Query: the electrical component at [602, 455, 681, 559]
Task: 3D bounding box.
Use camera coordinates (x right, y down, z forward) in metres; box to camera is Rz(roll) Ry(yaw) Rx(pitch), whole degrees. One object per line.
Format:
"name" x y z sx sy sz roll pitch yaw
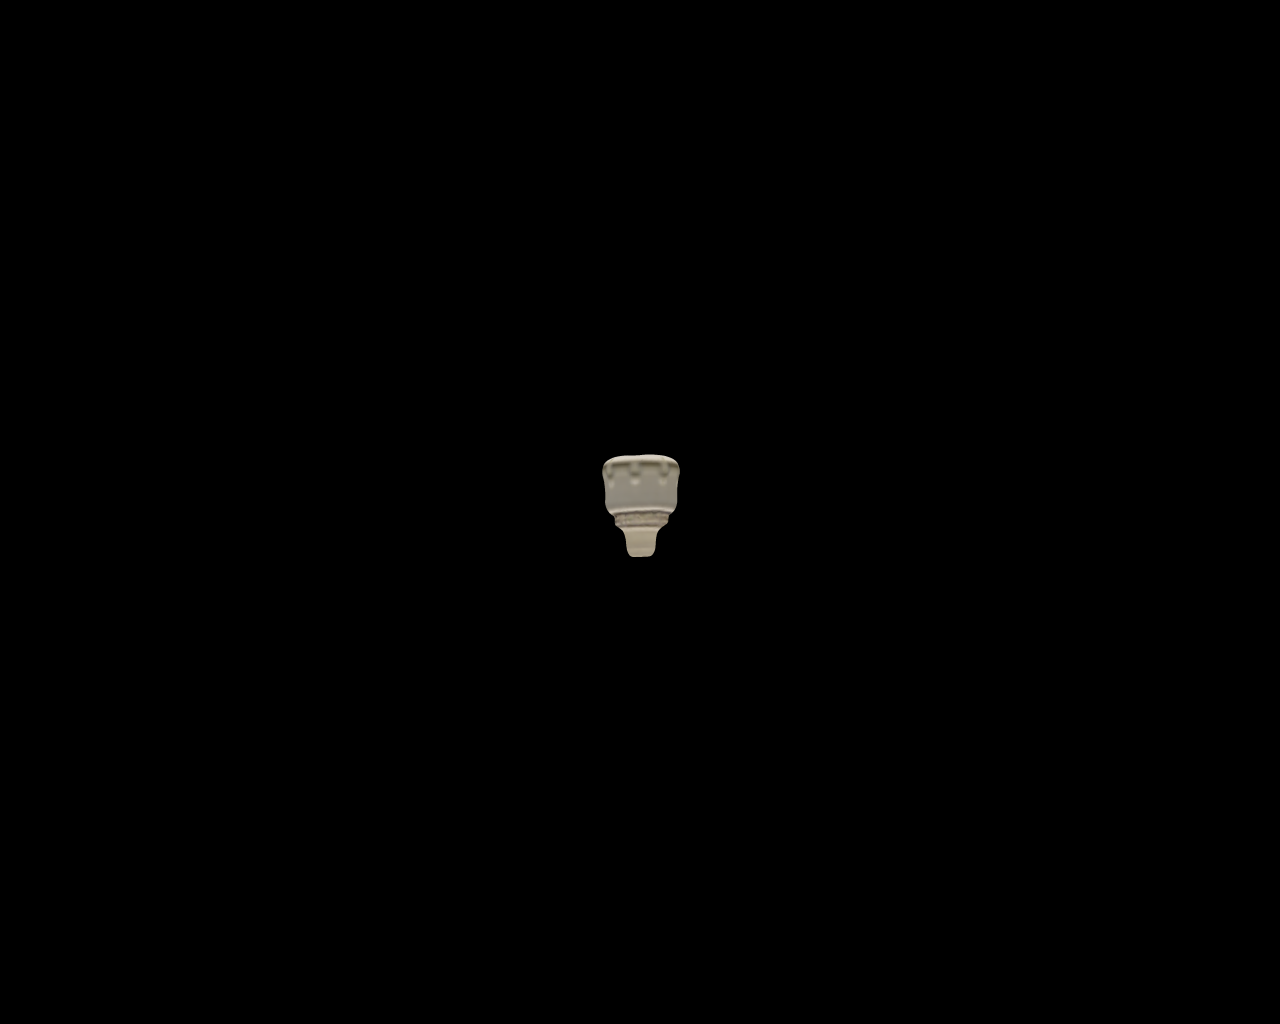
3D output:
"electrical component" 0.001 -0.003 0.650 0.048 0.062 0.048 0 -5 0
